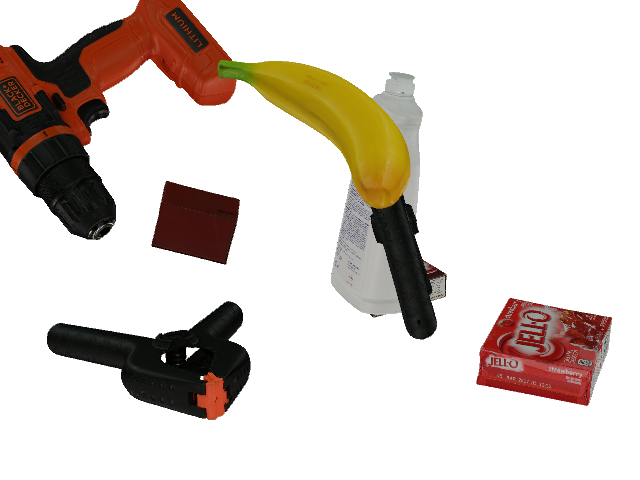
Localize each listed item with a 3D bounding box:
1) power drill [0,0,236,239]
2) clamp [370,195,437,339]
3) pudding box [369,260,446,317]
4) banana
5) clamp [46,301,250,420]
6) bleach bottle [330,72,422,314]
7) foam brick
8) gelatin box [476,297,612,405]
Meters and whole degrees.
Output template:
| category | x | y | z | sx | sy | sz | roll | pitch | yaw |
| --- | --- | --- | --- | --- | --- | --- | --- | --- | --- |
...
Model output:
| category | x | y | z | sx | sy | sz | roll | pitch | yaw |
| --- | --- | --- | --- | --- | --- | --- | --- | --- | --- |
| power drill | -0.159 | -0.105 | 0.815 | 0.187 | 0.184 | 0.057 | -31 | -16 | -28 |
| clamp | 0.062 | -0.005 | 0.863 | 0.039 | 0.171 | 0.120 | -20 | 20 | 3 |
| pudding box | 0.091 | 0.054 | 1.366 | 0.113 | 0.039 | 0.090 | -16 | 26 | -25 |
| banana | 0.008 | -0.070 | 0.659 | 0.069 | 0.037 | 0.198 | -19 | 36 | -25 |
| clamp | -0.103 | 0.086 | 0.818 | 0.164 | 0.036 | 0.210 | -9 | 14 | -28 |
| bleach bottle | 0.070 | -0.054 | 1.153 | 0.068 | 0.251 | 0.103 | -1 | 22 | -27 |
| foam brick | -0.124 | -0.018 | 1.058 | 0.078 | 0.051 | 0.053 | 15 | 26 | -8 |
| gelatin box | 0.151 | 0.072 | 0.715 | 0.073 | 0.030 | 0.089 | 10 | 23 | 20 |
